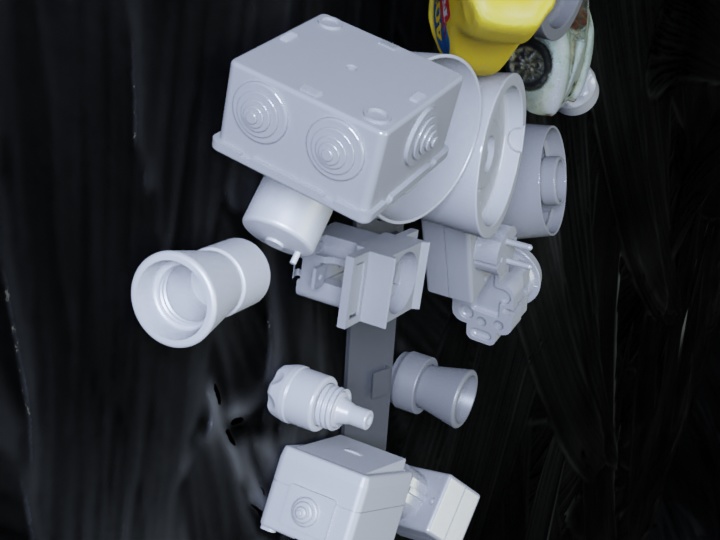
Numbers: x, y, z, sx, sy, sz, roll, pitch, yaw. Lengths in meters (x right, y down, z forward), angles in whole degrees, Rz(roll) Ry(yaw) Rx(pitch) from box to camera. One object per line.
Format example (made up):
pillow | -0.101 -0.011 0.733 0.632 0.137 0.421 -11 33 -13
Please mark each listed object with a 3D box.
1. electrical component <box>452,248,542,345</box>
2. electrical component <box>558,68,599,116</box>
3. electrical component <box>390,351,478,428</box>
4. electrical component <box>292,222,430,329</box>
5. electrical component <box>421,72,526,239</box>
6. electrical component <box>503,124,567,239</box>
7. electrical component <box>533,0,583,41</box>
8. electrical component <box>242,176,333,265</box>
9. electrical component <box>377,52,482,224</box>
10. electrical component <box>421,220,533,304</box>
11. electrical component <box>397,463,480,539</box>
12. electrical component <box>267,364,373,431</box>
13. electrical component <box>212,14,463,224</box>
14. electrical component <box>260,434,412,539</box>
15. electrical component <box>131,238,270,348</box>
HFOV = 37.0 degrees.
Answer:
electrical component | 0.112 0.013 0.870 0.057 0.058 0.078 -42 142 -44
electrical component | 0.188 -0.155 0.940 0.062 0.043 0.043 29 79 -67
electrical component | 0.053 0.087 0.795 0.045 0.055 0.045 -43 142 -48
electrical component | 0.000 0.000 0.618 0.081 0.064 0.042 -24 127 -59
electrical component | 0.065 -0.079 0.704 0.108 0.060 0.108 12 90 -70
electrical component | 0.134 -0.072 0.884 0.099 0.064 0.099 1 90 -66
electrical component | 0.114 -0.214 0.727 0.108 0.060 0.108 -43 142 -47
electrical component | -0.030 -0.044 0.556 0.078 0.040 0.040 -66 154 -17
electrical component | 0.020 -0.077 0.611 0.099 0.064 0.099 -43 141 -48
electrical component | 0.090 -0.018 0.781 0.047 0.076 0.083 -53 149 -37
electrical component | 0.037 0.170 0.812 0.077 0.066 0.047 39 67 -33
electrical component | -0.022 0.078 0.624 0.035 0.061 0.035 -43 142 -48
electrical component | -0.008 -0.076 0.514 0.100 0.100 0.048 -42 154 -49
electrical component | -0.015 0.141 0.677 0.096 0.062 0.061 19 88 -65
electrical component | -0.071 0.007 0.504 0.065 0.044 0.044 -27 129 -64
